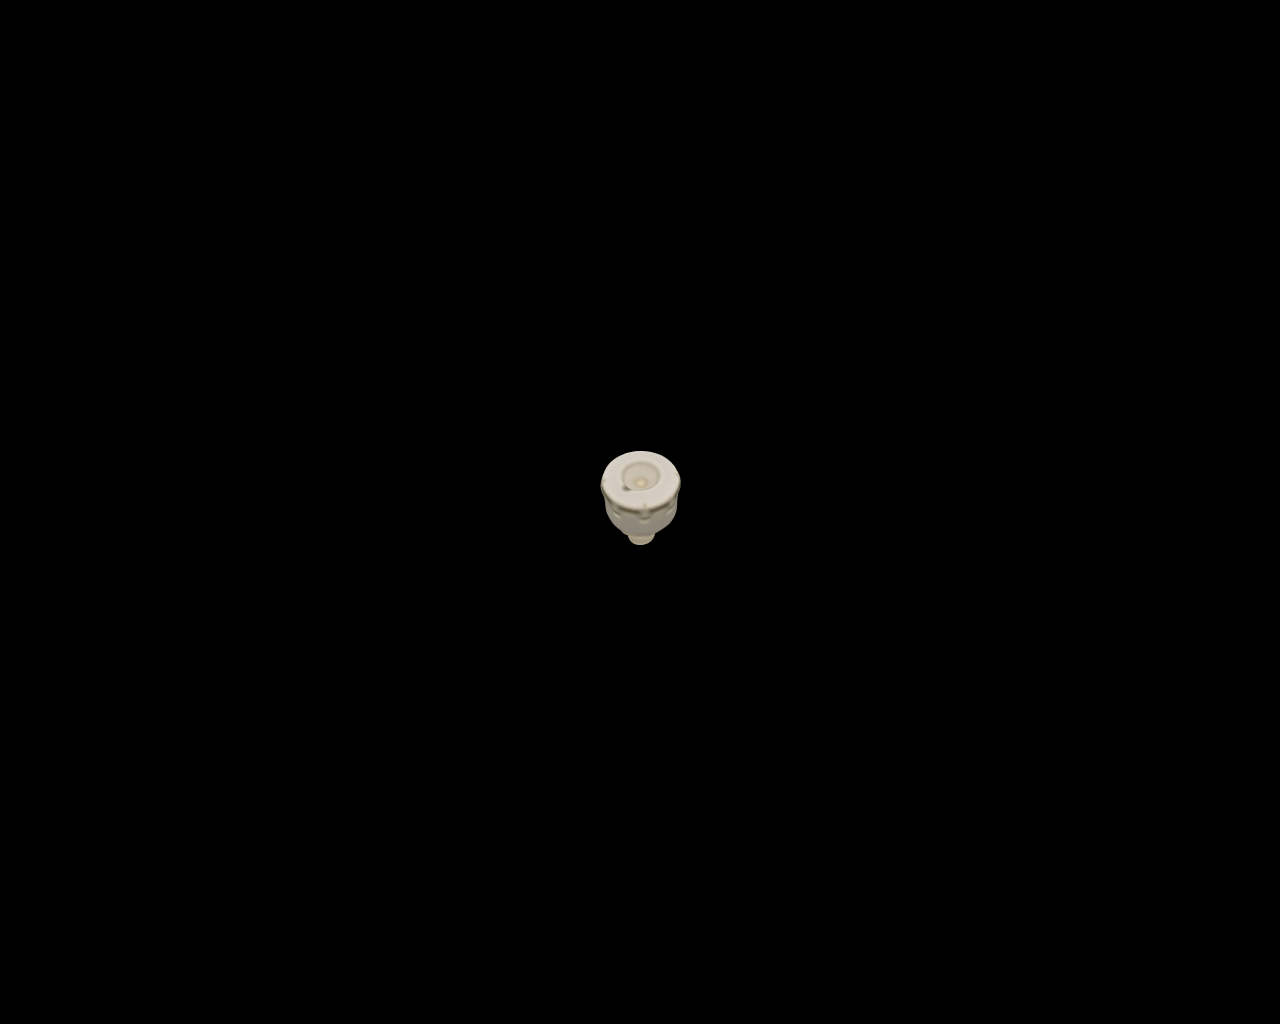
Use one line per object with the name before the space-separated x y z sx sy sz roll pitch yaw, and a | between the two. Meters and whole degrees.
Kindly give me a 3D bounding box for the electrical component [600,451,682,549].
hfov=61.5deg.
electrical component | 0.001 -0.003 0.650 0.048 0.048 0.062 0 -39 0
